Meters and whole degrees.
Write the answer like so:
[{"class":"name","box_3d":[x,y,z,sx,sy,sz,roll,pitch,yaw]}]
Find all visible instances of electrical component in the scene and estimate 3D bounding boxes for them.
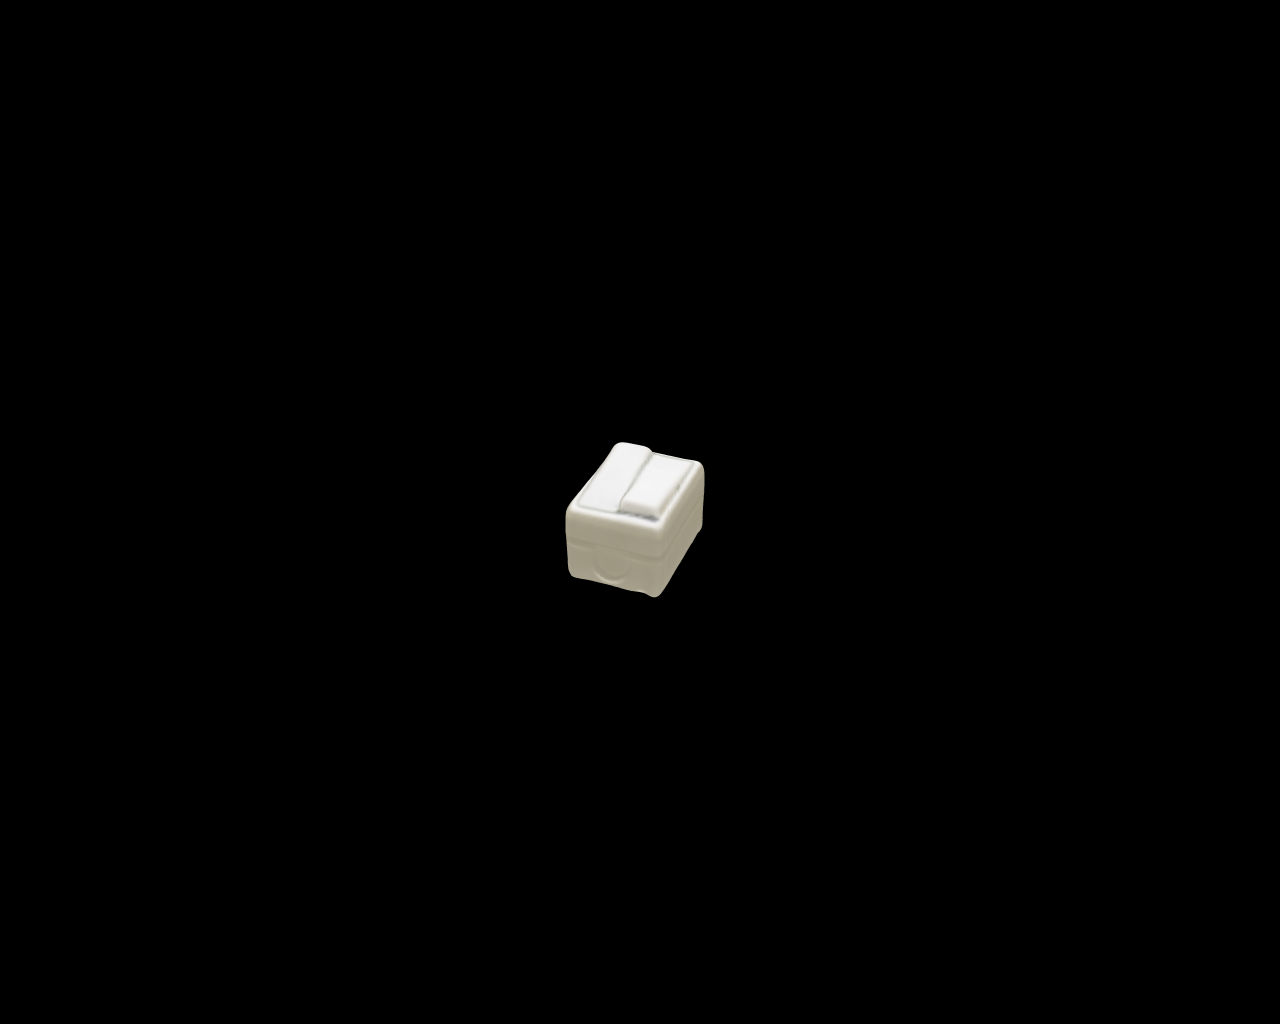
[{"class":"electrical component","box_3d":[0.001,-0.003,0.650,0.062,0.061,0.096,13,38,18]}]
